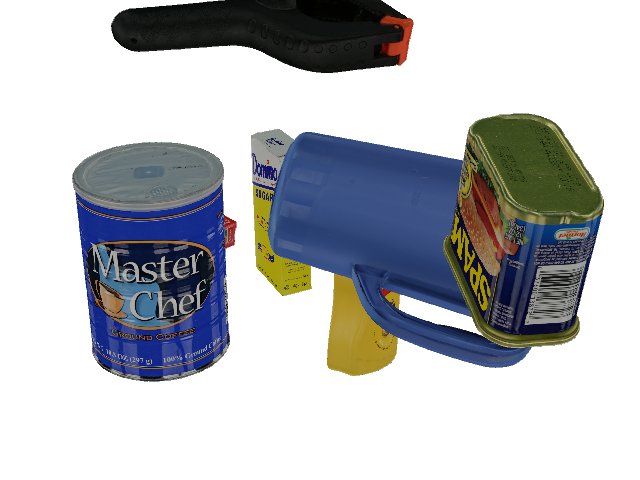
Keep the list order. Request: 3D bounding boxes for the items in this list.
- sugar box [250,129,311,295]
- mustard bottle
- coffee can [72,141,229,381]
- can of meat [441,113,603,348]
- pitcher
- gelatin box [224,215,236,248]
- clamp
[{"bbox_3d":[-0.047,-0.034,1.259,0.048,0.176,0.093,-13,26,-21],"label":"sugar box"},{"bbox_3d":[0.049,0.035,1.086,0.058,0.192,0.096,13,17,33],"label":"mustard bottle"},{"bbox_3d":[-0.118,0.014,0.759,0.103,0.140,0.103,0,27,0],"label":"coffee can"},{"bbox_3d":[0.107,-0.008,0.569,0.057,0.084,0.102,-3,37,-10],"label":"can of meat"},{"bbox_3d":[0.082,-0.002,0.874,0.243,0.145,0.149,14,16,7],"label":"pitcher"},{"bbox_3d":[-0.137,-0.014,1.030,0.089,0.030,0.073,30,37,34],"label":"gelatin box"},{"bbox_3d":[-0.035,-0.131,0.633,0.171,0.120,0.039,19,-38,15],"label":"clamp"}]
